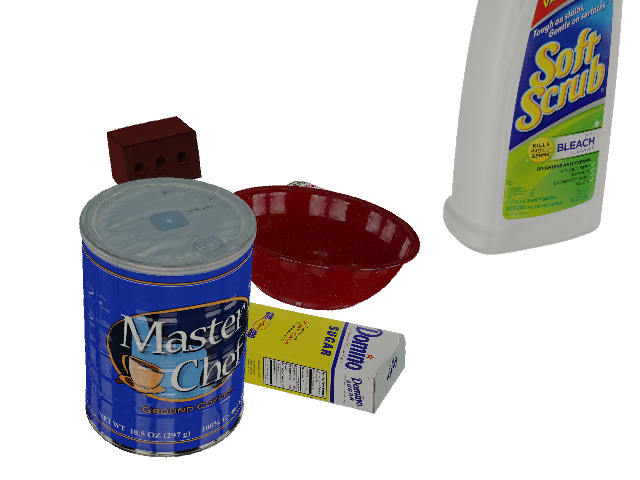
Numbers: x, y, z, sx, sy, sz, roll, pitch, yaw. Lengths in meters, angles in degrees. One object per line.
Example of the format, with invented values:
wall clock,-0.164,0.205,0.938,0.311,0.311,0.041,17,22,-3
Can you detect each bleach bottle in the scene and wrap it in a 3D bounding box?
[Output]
bleach bottle,0.129,-0.119,0.639,0.102,0.251,0.068,-11,30,-16

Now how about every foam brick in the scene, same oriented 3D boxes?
foam brick,-0.166,-0.085,1.061,0.078,0.053,0.051,-17,31,-22

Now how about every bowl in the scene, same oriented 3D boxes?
bowl,-0.006,0.011,0.845,0.162,0.055,0.162,9,22,-4

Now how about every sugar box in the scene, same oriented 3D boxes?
sugar box,-0.014,0.110,1.035,0.176,0.048,0.093,7,25,21

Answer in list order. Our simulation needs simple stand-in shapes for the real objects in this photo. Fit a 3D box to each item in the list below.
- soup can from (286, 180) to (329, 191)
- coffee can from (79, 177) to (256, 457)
soup can,0.003,-0.024,1.219,0.068,0.068,0.102,0,17,-45
coffee can,-0.094,0.046,0.657,0.103,0.140,0.103,4,31,-3
